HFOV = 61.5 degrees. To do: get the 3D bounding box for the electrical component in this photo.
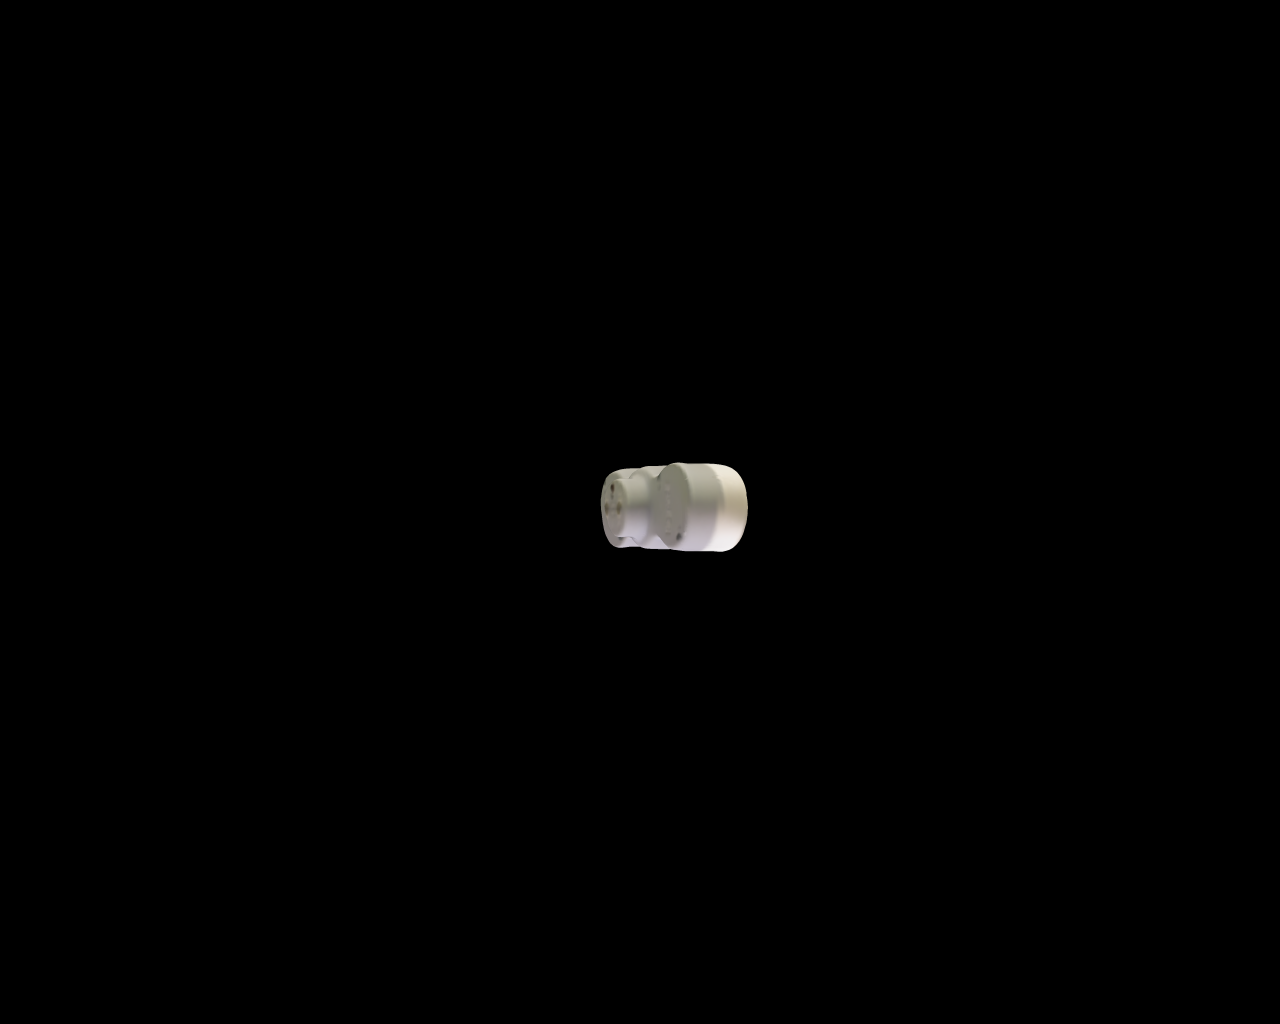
[{"bbox_3d":[0.001,-0.003,0.650,0.074,0.052,0.138,0,0,-24],"label":"electrical component"}]
